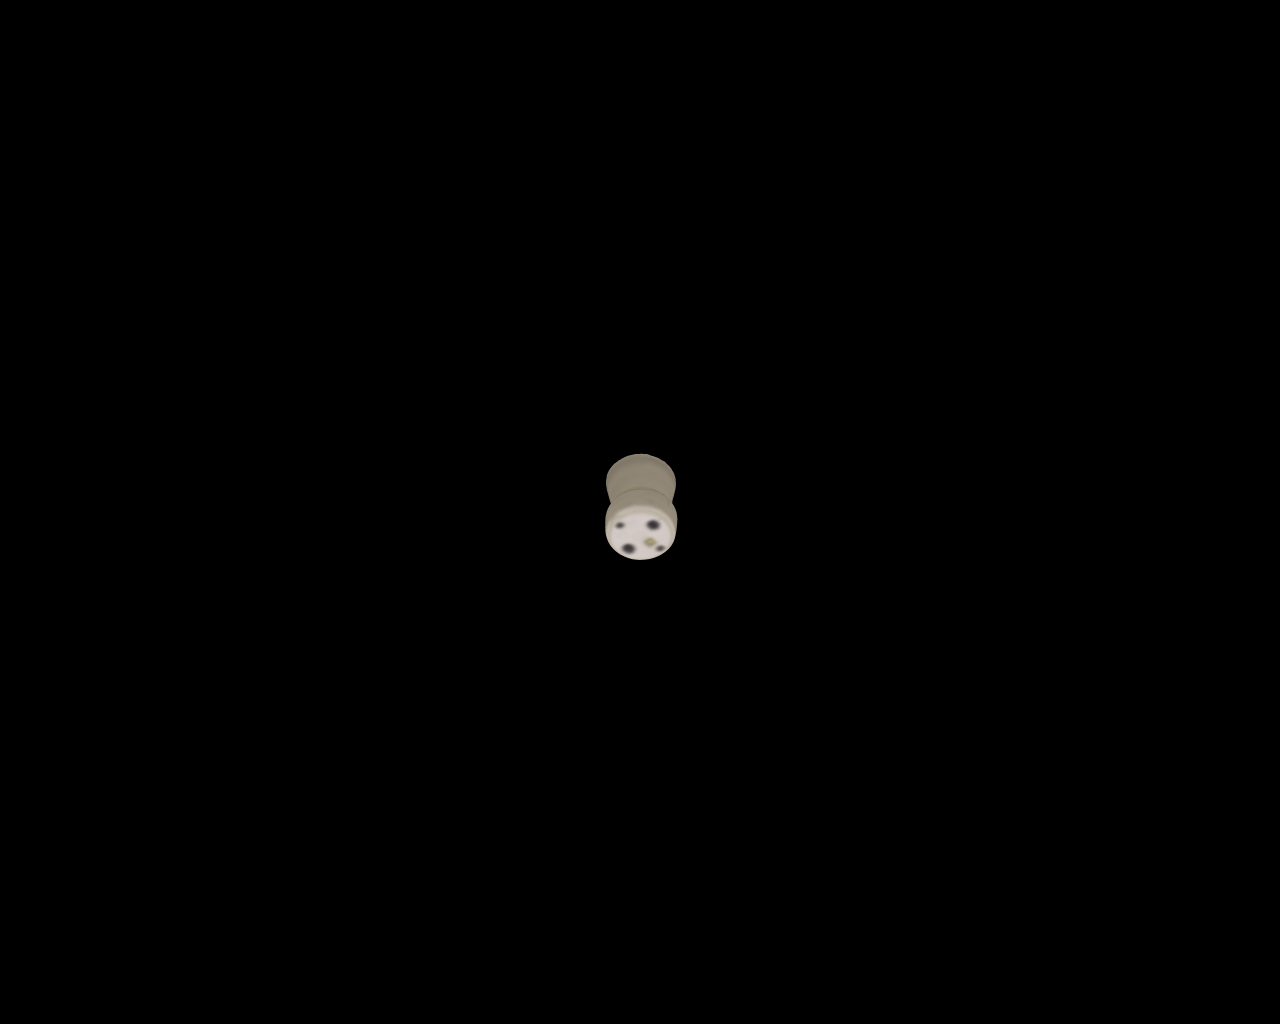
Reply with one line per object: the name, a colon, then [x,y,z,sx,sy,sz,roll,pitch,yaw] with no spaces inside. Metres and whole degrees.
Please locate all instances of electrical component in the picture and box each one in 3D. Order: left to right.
electrical component: [0.001,-0.003,0.650,0.045,0.044,0.055,0,38,0]
